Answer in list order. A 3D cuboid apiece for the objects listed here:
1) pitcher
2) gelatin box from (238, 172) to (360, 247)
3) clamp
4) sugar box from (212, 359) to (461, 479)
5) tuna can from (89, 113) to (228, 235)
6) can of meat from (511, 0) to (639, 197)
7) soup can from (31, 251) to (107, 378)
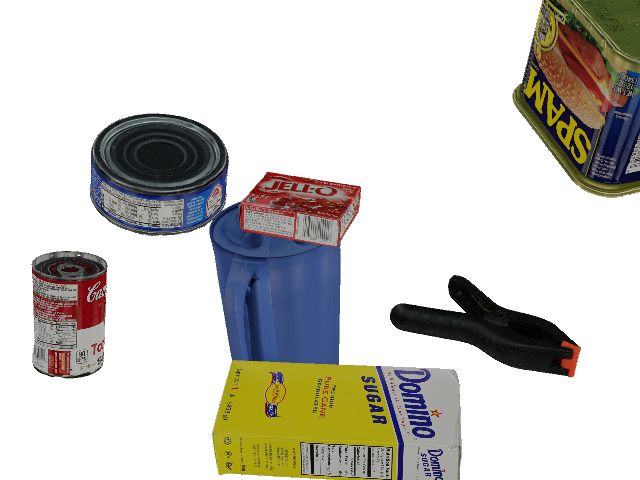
[{"bbox_3d":[-0.044,0.088,1.114,0.149,0.243,0.145,-15,31,-20],"label":"pitcher"},{"bbox_3d":[-0.017,-0.029,0.917,0.089,0.030,0.073,10,27,13],"label":"gelatin box"},{"bbox_3d":[0.163,0.077,0.995,0.172,0.039,0.120,20,32,23],"label":"clamp"},{"bbox_3d":[0.015,0.132,0.789,0.176,0.048,0.093,-1,30,6],"label":"sugar box"},{"bbox_3d":[-0.100,-0.043,0.665,0.086,0.034,0.086,5,40,-5],"label":"tuna can"},{"bbox_3d":[0.151,-0.088,0.565,0.057,0.084,0.102,-12,48,-16],"label":"can of meat"},{"bbox_3d":[-0.235,0.069,0.994,0.068,0.102,0.068,5,19,-2],"label":"soup can"}]
